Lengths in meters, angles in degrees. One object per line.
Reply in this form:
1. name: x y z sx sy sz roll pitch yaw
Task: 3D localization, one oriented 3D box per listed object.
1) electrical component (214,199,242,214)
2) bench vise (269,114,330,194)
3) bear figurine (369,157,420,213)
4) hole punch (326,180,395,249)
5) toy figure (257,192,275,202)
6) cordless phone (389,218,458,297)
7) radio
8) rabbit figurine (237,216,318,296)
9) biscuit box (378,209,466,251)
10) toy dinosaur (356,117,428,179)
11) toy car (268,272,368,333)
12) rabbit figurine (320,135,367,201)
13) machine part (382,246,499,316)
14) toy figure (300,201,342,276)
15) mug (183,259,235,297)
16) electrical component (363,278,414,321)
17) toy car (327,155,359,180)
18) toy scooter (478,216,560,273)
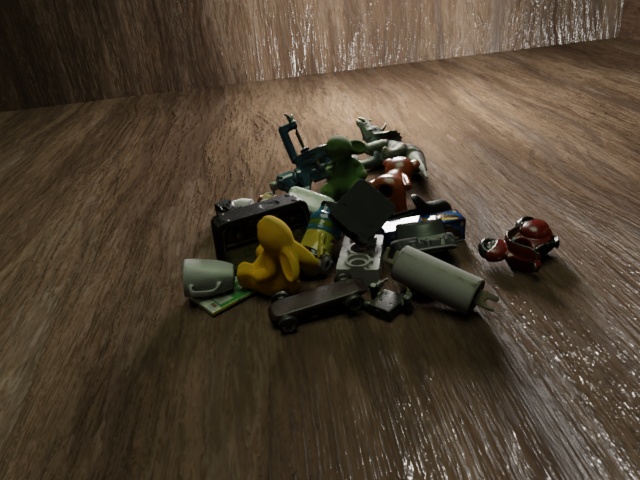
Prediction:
1. electrical component: -0.254 -0.071 1.453 0.048 0.074 0.119 -26 38 -33
2. bench vise: -0.064 -0.238 1.544 0.224 0.240 0.129 -23 -1 1
3. bear figurine: 0.200 -0.146 1.455 0.120 0.131 0.196 5 25 19
4. hole punch: 0.088 -0.053 1.186 0.142 0.092 0.116 43 75 3
5. toy figure: -0.146 -0.096 1.500 0.064 0.057 0.154 32 24 -14
6. cordless phone: 0.237 0.044 1.167 0.147 0.088 0.184 -8 40 -5
7. radio: -0.132 -0.018 1.246 0.230 0.130 0.073 -19 27 -22
8. rabbit figurine: -0.093 0.034 1.115 0.163 0.173 0.122 28 41 31
9. biscuit box: 0.242 -0.021 1.280 0.203 0.059 0.063 -10 29 -7
10. toy dinosaur: 0.245 -0.262 1.671 0.192 0.131 0.405 -24 40 -28
11. toy car: -0.004 0.125 1.072 0.202 0.053 0.089 -16 35 -9
12. rabbit figurine: 0.069 -0.201 1.392 0.121 0.170 0.159 4 42 25
13. machine part: 0.230 0.078 1.056 0.243 0.079 0.079 25 40 26
14. toy figure: -0.002 -0.002 1.221 0.089 0.082 0.180 -1 64 33
15. mug: -0.234 0.083 1.138 0.107 0.080 0.110 -4 22 -9
16. electrical component: 0.134 0.117 1.066 0.078 0.045 0.102 -27 35 -35
17. toy car: 0.077 -0.220 1.632 0.109 0.102 0.162 -11 27 -7
18. toy scooter: 0.448 0.016 1.159 0.184 0.075 0.135 -22 32 -21
